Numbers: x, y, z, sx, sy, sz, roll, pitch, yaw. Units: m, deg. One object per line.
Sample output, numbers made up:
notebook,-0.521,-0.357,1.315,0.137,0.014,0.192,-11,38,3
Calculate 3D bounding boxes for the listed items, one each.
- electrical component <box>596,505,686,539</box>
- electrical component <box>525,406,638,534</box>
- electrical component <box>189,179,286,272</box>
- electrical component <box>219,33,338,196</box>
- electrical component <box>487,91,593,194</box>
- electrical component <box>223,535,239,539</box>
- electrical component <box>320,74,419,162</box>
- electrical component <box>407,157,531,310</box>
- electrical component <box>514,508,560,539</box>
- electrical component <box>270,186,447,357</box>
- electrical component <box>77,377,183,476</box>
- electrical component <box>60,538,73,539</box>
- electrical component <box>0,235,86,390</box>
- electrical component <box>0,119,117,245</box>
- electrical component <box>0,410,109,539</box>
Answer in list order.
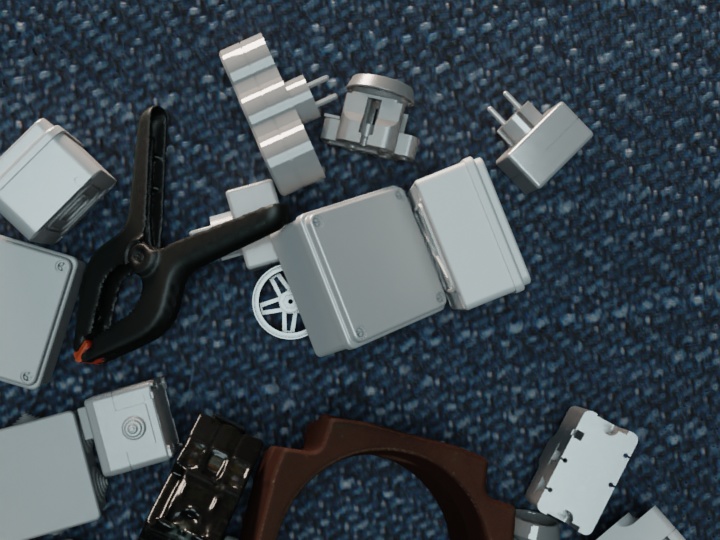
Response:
electrical component,0.217,0.236,0.874,0.089,0.050,0.055,-39,71,-5
electrical component,0.179,0.162,0.880,0.050,0.056,0.089,28,86,-2
electrical component,-0.099,-0.030,0.875,0.077,0.047,0.065,-16,88,-5
electrical component,-0.055,-0.132,0.863,0.074,0.052,0.138,-24,68,0
electrical component,0.140,-0.114,0.894,0.066,0.047,0.076,-44,92,-5
electrical component,-0.085,0.242,0.868,0.078,0.040,0.040,18,87,-3
electrical component,0.012,-0.125,0.881,0.078,0.058,0.057,13,87,9
electrical component,0.083,-0.026,0.856,0.056,0.108,0.108,-22,89,-2
electrical component,0.137,0.229,0.880,0.066,0.048,0.055,11,94,-3
electrical component,0.000,0.000,0.853,0.109,0.056,0.108,-21,89,-40
electrical component,-0.180,0.122,0.839,0.061,0.096,0.061,-15,88,-4
electrical component,-0.255,0.273,0.823,0.109,0.056,0.108,-6,88,-40
electrical component,-0.288,0.028,0.857,0.109,0.056,0.108,17,87,-3
electrical component,-0.242,-0.067,0.836,0.057,0.113,0.078,44,86,-4
electrical component,-0.256,0.163,0.856,0.100,0.048,0.099,-15,88,-4
